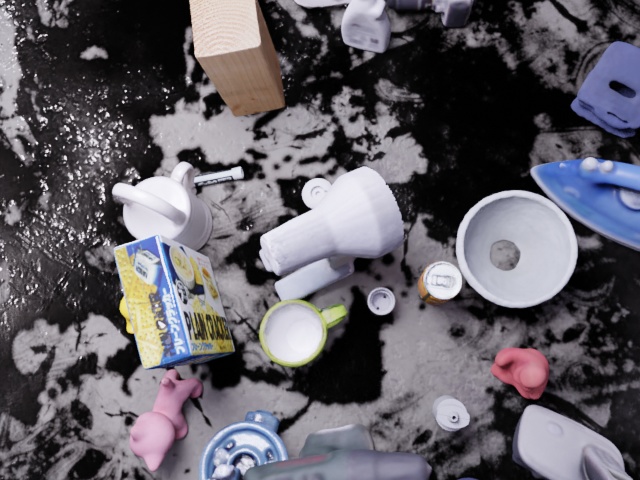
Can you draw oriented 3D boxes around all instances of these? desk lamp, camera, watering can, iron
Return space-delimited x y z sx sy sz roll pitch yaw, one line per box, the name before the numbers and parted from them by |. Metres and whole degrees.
desk lamp | 0.007 0.003 0.790 0.203 0.213 0.118 -28 79 1
camera | 0.174 -0.422 0.904 0.136 0.101 0.143 -1 80 6
watering can | -0.232 -0.033 0.829 0.101 0.194 0.173 2 80 6
iron | 0.434 -0.068 0.798 0.258 0.141 0.119 22 83 9

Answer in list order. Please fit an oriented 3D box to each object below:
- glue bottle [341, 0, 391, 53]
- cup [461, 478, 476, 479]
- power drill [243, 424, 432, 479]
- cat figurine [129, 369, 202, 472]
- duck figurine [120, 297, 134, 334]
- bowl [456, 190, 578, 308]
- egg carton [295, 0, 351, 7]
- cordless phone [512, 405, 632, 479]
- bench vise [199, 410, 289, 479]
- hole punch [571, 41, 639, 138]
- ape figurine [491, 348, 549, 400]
glue bottle | 0.068 -0.345 0.864 0.078 0.173 0.037 18 82 9
cup | 0.187 0.358 0.773 0.117 0.095 0.092 17 82 8
power drill | 0.023 0.295 0.741 0.229 0.208 0.075 -13 79 3
cat figurine | -0.229 0.255 0.818 0.067 0.118 0.128 14 82 8
duck figurine | -0.269 0.096 0.866 0.077 0.086 0.104 2 80 6
bowl | 0.278 0.016 0.832 0.167 0.075 0.167 -1 80 5
egg carton | 0.027 -0.434 0.936 0.150 0.069 0.107 -5 80 5
cordless phone | 0.329 0.284 0.726 0.147 0.185 0.094 23 83 9
bench vise | -0.099 0.338 0.740 0.121 0.220 0.207 -7 80 5
hole punch | 0.447 -0.221 0.848 0.108 0.091 0.101 32 85 10
ape figurine | 0.286 0.185 0.794 0.076 0.092 0.078 -21 79 2
